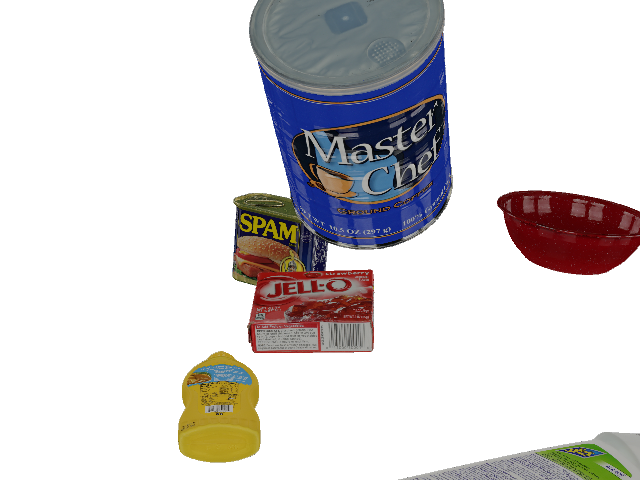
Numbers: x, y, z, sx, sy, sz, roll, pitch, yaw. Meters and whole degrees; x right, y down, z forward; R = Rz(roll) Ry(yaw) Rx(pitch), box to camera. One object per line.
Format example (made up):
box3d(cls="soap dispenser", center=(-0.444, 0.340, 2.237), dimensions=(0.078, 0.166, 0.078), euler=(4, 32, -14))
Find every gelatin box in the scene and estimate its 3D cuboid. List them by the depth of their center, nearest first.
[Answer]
box3d(cls="gelatin box", center=(-0.005, 0.050, 0.780), dimensions=(0.089, 0.030, 0.073), euler=(-1, 28, 4))

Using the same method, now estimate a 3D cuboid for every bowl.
box3d(cls="bowl", center=(0.261, -0.005, 1.110), dimensions=(0.162, 0.055, 0.162), euler=(5, 18, -2))

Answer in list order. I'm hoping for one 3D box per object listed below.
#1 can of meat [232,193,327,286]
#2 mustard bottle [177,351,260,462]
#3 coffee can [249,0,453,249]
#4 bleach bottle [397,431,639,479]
box3d(cls="can of meat", center=(-0.041, 0.004, 1.088), dimensions=(0.102, 0.084, 0.057), euler=(13, 18, 27))
box3d(cls="mustard bottle", center=(-0.124, 0.194, 1.318), dimensions=(0.096, 0.058, 0.191), euler=(-2, 27, -3))
box3d(cls="coffee can", center=(0.022, -0.076, 0.610), dimensions=(0.103, 0.102, 0.140), euler=(0, -36, 10))
box3d(cls="bleach bottle", center=(0.141, 0.160, 0.619), dimensions=(0.250, 0.068, 0.103), euler=(-8, 20, -27))
